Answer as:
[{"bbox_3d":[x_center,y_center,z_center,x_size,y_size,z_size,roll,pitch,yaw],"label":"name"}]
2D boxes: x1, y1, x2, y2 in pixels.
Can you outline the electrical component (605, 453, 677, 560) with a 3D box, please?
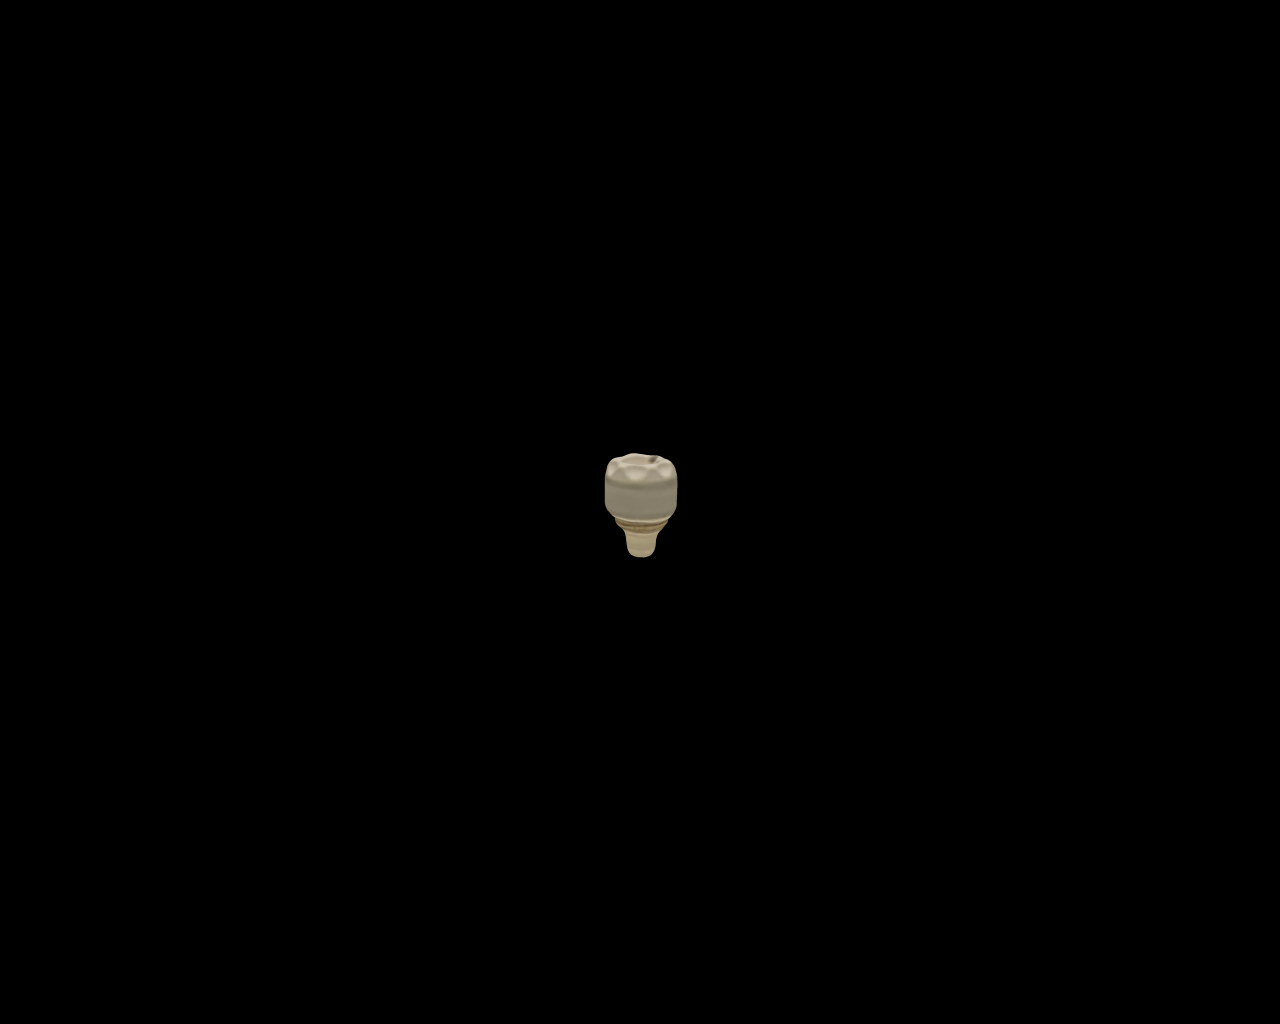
[{"bbox_3d":[0.001,-0.003,0.650,0.043,0.062,0.043,0,15,0],"label":"electrical component"}]
